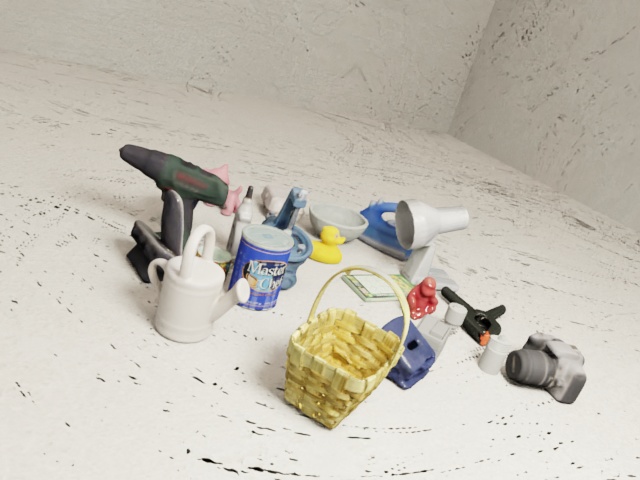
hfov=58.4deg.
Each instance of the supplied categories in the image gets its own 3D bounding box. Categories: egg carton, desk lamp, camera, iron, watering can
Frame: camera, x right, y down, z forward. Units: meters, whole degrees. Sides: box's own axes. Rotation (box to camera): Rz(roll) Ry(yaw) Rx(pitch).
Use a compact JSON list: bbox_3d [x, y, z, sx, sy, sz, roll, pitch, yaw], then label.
[{"bbox_3d":[-0.107,-0.101,1.595,0.107,0.069,0.150,7,24,-22],"label":"egg carton"},{"bbox_3d":[0.270,0.007,1.419,0.204,0.213,0.117,8,24,-22],"label":"desk lamp"},{"bbox_3d":[0.439,0.239,1.139,0.137,0.101,0.143,11,23,-15],"label":"camera"},{"bbox_3d":[0.202,-0.044,1.587,0.257,0.141,0.119,23,23,16],"label":"iron"},{"bbox_3d":[-0.203,0.067,0.956,0.173,0.194,0.101,13,22,-10],"label":"watering can"}]

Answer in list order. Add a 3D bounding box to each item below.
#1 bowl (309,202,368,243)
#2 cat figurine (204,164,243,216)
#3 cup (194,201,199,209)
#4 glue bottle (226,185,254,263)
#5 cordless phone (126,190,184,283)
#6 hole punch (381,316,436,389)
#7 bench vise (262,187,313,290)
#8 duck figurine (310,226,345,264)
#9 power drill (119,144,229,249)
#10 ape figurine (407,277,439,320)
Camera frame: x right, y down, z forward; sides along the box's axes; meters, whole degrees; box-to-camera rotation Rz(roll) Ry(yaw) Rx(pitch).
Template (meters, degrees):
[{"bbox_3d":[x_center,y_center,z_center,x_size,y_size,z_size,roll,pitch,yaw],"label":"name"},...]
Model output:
[{"bbox_3d":[0.042,-0.037,1.544,0.167,0.075,0.167,15,22,-6],"label":"bowl"},{"bbox_3d":[-0.256,-0.141,1.515,0.127,0.118,0.067,27,24,24],"label":"cat figurine"},{"bbox_3d":[-0.325,-0.081,1.354,0.092,0.095,0.117,1,27,-35],"label":"cup"},{"bbox_3d":[-0.170,-0.039,1.260,0.037,0.173,0.078,9,23,-18],"label":"glue bottle"},{"bbox_3d":[-0.303,-0.023,1.108,0.094,0.185,0.147,-5,30,-43],"label":"cordless phone"},{"bbox_3d":[0.157,0.200,1.039,0.100,0.091,0.109,29,25,27],"label":"hole punch"},{"bbox_3d":[-0.088,-0.029,1.234,0.122,0.220,0.206,-2,29,-39],"label":"bench vise"},{"bbox_3d":[0.013,0.005,1.406,0.104,0.086,0.077,14,22,-8],"label":"duck figurine"},{"bbox_3d":[-0.316,-0.080,1.205,0.230,0.208,0.075,11,23,-16],"label":"power drill"},{"bbox_3d":[0.230,0.124,1.273,0.078,0.092,0.076,14,22,-7],"label":"ape figurine"}]
